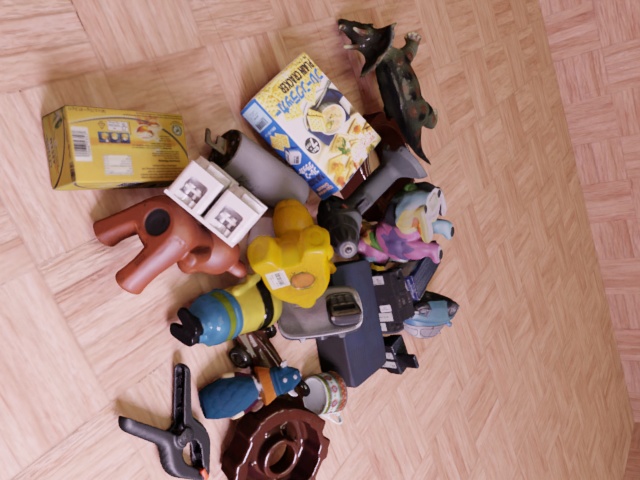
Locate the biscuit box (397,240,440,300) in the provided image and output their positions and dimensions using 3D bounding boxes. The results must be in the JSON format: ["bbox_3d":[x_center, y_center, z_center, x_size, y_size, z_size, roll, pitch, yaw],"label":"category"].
[{"bbox_3d":[0.224,0.068,1.241,0.203,0.059,0.062,-41,117,-54],"label":"biscuit box"}]

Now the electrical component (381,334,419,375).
[{"bbox_3d":[0.156,0.235,1.112,0.048,0.119,0.074,-38,110,-46],"label":"electrical component"}]

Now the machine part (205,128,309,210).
[{"bbox_3d":[-0.098,-0.108,0.895,0.243,0.079,0.079,34,60,-43],"label":"machine part"}]

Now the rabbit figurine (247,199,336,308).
[{"bbox_3d":[-0.030,0.010,0.853,0.162,0.122,0.173,56,15,-44],"label":"rabbit figurine"}]

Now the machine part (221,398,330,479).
[{"bbox_3d":[-0.068,0.335,0.845,0.179,0.056,0.179,-9,105,-35],"label":"machine part"}]

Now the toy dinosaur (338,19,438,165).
[{"bbox_3d":[0.179,-0.324,1.202,0.192,0.131,0.404,-48,118,-49],"label":"toy dinosaur"}]

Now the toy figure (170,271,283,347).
[{"bbox_3d":[-0.135,0.112,0.813,0.180,0.082,0.089,-23,87,-51],"label":"toy figure"}]

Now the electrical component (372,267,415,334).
[{"bbox_3d":[0.127,0.125,1.097,0.058,0.115,0.134,-17,97,-45],"label":"electrical component"}]

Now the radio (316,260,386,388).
[{"bbox_3d":[0.053,0.154,1.040,0.131,0.073,0.229,-17,99,-51],"label":"radio"}]

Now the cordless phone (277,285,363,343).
[{"bbox_3d":[0.000,0.126,0.871,0.184,0.147,0.088,139,-55,-88],"label":"cordless phone"}]

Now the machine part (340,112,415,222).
[{"bbox_3d":[0.120,-0.156,1.156,0.201,0.087,0.200,-52,123,-39],"label":"machine part"}]

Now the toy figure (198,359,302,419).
[{"bbox_3d":[-0.104,0.223,0.813,0.154,0.058,0.064,-13,114,-21],"label":"toy figure"}]

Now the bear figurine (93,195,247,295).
[{"bbox_3d":[-0.196,0.013,0.755,0.120,0.132,0.195,57,1,20],"label":"bear figurine"}]

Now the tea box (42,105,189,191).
[{"bbox_3d":[-0.262,-0.118,0.709,0.169,0.068,0.098,-7,90,-51],"label":"tea box"}]

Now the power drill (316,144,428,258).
[{"bbox_3d":[0.084,-0.066,0.922,0.086,0.232,0.207,41,92,-18],"label":"power drill"}]

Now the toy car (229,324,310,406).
[{"bbox_3d":[-0.078,0.221,0.891,0.089,0.053,0.202,-43,118,-40],"label":"toy car"}]

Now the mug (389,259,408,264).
[{"bbox_3d":[0.175,-0.003,1.194,0.109,0.081,0.107,21,74,-72],"label":"mug"}]

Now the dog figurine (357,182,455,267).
[{"bbox_3d":[0.134,-0.024,1.044,0.108,0.219,0.191,-61,137,-37],"label":"dog figurine"}]

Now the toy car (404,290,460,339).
[{"bbox_3d":[0.240,0.176,1.238,0.161,0.109,0.102,-2,103,-41],"label":"toy car"}]
